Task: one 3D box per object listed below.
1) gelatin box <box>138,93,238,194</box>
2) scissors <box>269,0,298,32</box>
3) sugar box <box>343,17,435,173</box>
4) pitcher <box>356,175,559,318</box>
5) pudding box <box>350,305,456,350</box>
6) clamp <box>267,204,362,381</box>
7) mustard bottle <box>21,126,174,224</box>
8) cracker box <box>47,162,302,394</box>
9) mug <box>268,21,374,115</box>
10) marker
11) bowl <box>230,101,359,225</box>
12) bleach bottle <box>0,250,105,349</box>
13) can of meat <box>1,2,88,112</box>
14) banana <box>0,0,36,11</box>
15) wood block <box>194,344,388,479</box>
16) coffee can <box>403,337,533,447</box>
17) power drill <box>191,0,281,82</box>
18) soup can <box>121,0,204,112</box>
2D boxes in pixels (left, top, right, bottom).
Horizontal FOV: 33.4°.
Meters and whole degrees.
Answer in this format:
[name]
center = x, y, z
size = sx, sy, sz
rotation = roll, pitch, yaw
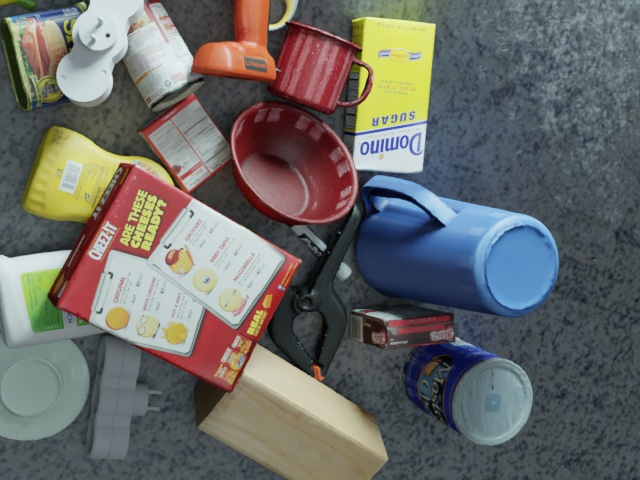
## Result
[gelatin box]
center = -0.146, -0.106, 1.185
size = 0.073, 0.030, 0.089
rotation = -40, 108, -13
[scissors]
center = -0.011, -0.301, 1.214
size = 0.201, 0.016, 0.096
rotation = -20, 102, -15
[sugar box]
center = 0.080, -0.168, 1.250
size = 0.093, 0.048, 0.176
rotation = 1, 96, -20
[pitcher]
center = 0.145, 0.009, 1.191
size = 0.149, 0.243, 0.145
rotation = 5, 93, -27
[pudding box]
center = 0.095, 0.102, 1.255
size = 0.090, 0.114, 0.039
rotation = -3, 94, -20
[clamp]
center = -0.011, 0.061, 1.242
size = 0.164, 0.036, 0.210
rotation = -18, 107, -4
[mustard bottle]
center = -0.215, -0.047, 1.152
size = 0.191, 0.058, 0.096
rotation = 20, 83, -21
[cracker box]
center = -0.150, 0.040, 1.119
size = 0.213, 0.072, 0.164
rotation = 31, 84, -25
[mug]
center = 0.002, -0.186, 1.192
size = 0.117, 0.093, 0.081
rotation = 20, 95, 3
[marker]
center = -0.008, 0.002, 1.254
size = 0.020, 0.020, 0.121
rotation = -47, 109, -9
[bowl]
center = -0.039, -0.074, 1.190
size = 0.161, 0.055, 0.162
rotation = 18, 52, -24
[bleach bottle]
center = -0.223, 0.046, 1.161
size = 0.250, 0.068, 0.102
rotation = -11, 98, -21
[can of meat]
center = -0.277, -0.188, 1.106
size = 0.083, 0.058, 0.102
rotation = -16, 103, -25
[banana]
center = -0.385, -0.211, 1.080
size = 0.197, 0.037, 0.069
rotation = -38, 108, -11
[wood block]
center = -0.035, 0.209, 1.224
size = 0.206, 0.091, 0.090
rotation = 34, 105, -21
[coffee can]
center = 0.174, 0.177, 1.279
size = 0.102, 0.140, 0.103
rotation = -3, 98, -20
[power drill]
center = -0.088, -0.263, 1.107
size = 0.184, 0.057, 0.188
rotation = -2, 101, -60
[soup can]
center = -0.175, -0.196, 1.130
size = 0.068, 0.069, 0.102
rotation = -30, 92, -14
